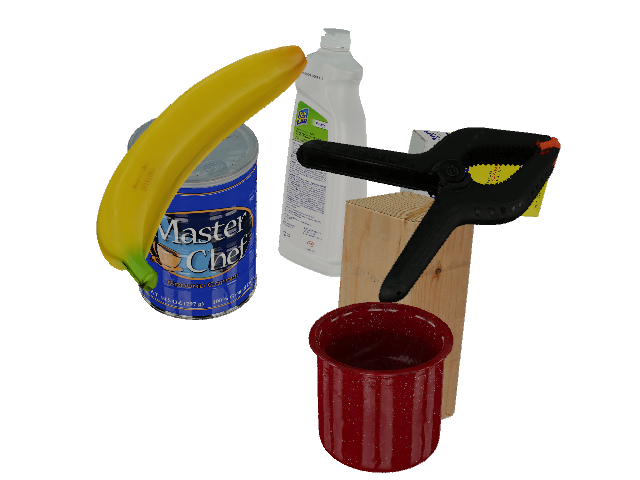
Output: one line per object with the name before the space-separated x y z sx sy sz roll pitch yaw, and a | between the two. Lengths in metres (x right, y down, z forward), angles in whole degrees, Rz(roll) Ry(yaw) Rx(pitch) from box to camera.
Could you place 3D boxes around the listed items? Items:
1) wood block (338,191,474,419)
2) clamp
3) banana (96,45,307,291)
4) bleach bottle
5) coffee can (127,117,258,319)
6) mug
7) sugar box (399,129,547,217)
wood block | 0.077 0.067 1.011 0.090 0.206 0.090 -10 21 -43
clamp | 0.102 -0.035 0.849 0.209 0.164 0.036 -12 -35 -13
banana | -0.077 -0.049 0.623 0.070 0.197 0.037 16 -34 19
bleach bottle | 0.011 -0.095 1.131 0.103 0.251 0.067 22 24 40
coffee can | -0.103 -0.020 0.878 0.103 0.140 0.103 2 38 -2
mug | 0.045 0.093 0.710 0.093 0.081 0.117 13 28 26
sugar box | 0.190 -0.080 1.295 0.176 0.093 0.048 0 25 -20
